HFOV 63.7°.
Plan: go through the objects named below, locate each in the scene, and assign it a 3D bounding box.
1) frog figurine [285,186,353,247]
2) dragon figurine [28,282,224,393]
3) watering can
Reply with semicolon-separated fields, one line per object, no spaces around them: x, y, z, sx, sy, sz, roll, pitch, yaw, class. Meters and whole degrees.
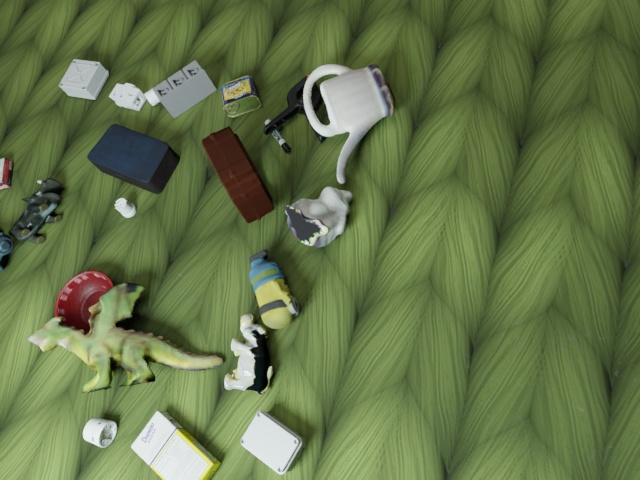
0.004;-0.062;1.225;0.138;0.120;0.162;15;36;28;frog figurine
-0.439;0.212;1.171;0.411;0.120;0.246;-10;72;-9;dragon figurine
0.085;-0.316;1.301;0.224;0.102;0.353;-19;67;3;watering can
